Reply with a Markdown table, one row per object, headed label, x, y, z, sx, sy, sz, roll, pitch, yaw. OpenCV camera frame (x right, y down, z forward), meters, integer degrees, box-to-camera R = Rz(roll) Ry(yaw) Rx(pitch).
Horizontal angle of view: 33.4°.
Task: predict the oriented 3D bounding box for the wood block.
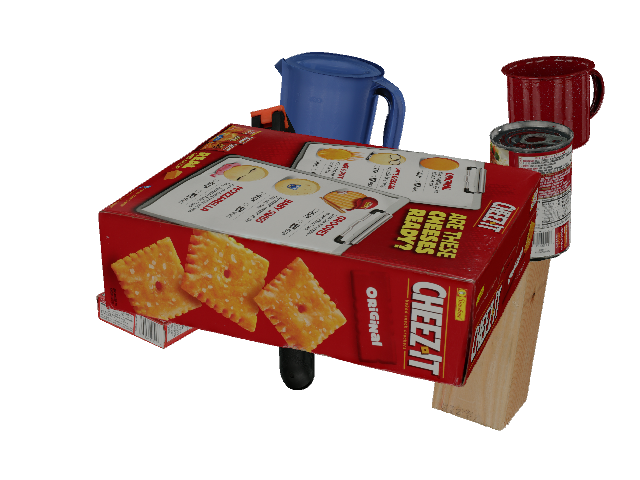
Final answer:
| label | x | y | z | sx | sy | sz | roll | pitch | yaw |
| --- | --- | --- | --- | --- | --- | --- | --- | --- | --- |
| wood block | 0.194 | 0.095 | 1.209 | 0.090 | 0.206 | 0.090 | 16 | 24 | 25 |

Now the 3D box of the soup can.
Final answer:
| label | x | y | z | sx | sy | sz | roll | pitch | yaw |
| --- | --- | --- | --- | --- | --- | --- | --- | --- | --- |
| soup can | 0.177 | -0.042 | 0.896 | 0.068 | 0.102 | 0.068 | -5 | 25 | 2 |

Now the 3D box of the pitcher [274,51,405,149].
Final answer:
| label | x | y | z | sx | sy | sz | roll | pitch | yaw |
| --- | --- | --- | --- | --- | --- | --- | --- | --- | --- |
| pitcher | 0.012 | -0.117 | 1.399 | 0.144 | 0.243 | 0.149 | 0 | 23 | -18 |

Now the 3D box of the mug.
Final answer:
| label | x | y | z | sx | sy | sz | roll | pitch | yaw |
| --- | --- | --- | --- | --- | --- | --- | --- | --- | --- |
| mug | 0.245 | -0.142 | 1.102 | 0.117 | 0.081 | 0.093 | -18 | 24 | -26 |

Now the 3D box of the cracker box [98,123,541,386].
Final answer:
| label | x | y | z | sx | sy | sz | roll | pitch | yaw |
| --- | --- | --- | --- | --- | --- | --- | --- | --- | --- |
| cracker box | 0.005 | 0.000 | 0.626 | 0.214 | 0.072 | 0.164 | 11 | 27 | 20 |

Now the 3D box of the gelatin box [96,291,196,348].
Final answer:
| label | x | y | z | sx | sy | sz | roll | pitch | yaw |
| --- | --- | --- | --- | --- | --- | --- | --- | --- | --- |
| gelatin box | -0.159 | 0.064 | 1.027 | 0.089 | 0.030 | 0.073 | 20 | 29 | 30 |

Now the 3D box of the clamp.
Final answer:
| label | x | y | z | sx | sy | sz | roll | pitch | yaw |
| --- | --- | --- | --- | --- | --- | --- | --- | --- | --- |
| clamp | -0.014 | -0.001 | 0.845 | 0.036 | 0.210 | 0.164 | -11 | 3 | 18 |
